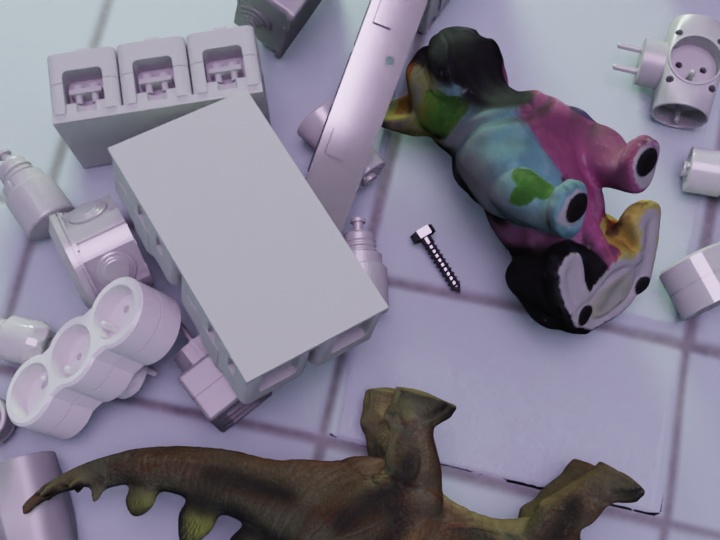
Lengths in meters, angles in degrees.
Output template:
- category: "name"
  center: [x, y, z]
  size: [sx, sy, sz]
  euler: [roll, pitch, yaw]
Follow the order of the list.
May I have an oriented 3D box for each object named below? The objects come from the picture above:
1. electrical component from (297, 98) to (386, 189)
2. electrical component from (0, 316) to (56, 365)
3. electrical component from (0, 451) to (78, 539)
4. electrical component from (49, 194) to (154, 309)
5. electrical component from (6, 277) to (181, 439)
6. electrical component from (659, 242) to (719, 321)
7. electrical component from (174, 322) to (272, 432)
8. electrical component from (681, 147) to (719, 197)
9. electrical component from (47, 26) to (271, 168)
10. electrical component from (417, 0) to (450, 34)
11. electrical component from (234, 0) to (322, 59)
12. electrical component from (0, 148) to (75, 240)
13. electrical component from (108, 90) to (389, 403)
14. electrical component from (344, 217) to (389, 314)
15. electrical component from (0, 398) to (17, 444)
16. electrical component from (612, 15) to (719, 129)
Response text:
- category: "electrical component"
  center: [-0.011, -0.093, 0.819]
  size: [0.044, 0.044, 0.065]
  euler: [-36, 82, -9]
- category: "electrical component"
  center: [-0.256, 0.049, 0.784]
  size: [0.061, 0.035, 0.035]
  euler: [13, 75, 6]
- category: "electrical component"
  center: [-0.242, 0.174, 0.745]
  size: [0.079, 0.043, 0.077]
  euler: [-17, 75, -4]
- category: "electrical component"
  center: [-0.188, -0.011, 0.778]
  size: [0.051, 0.080, 0.080]
  euler: [-26, 76, -12]
- category: "electrical component"
  center: [-0.177, 0.068, 0.761]
  size: [0.138, 0.074, 0.052]
  euler: [-41, 50, 15]
- category: "electrical component"
  center: [0.297, 0.006, 0.784]
  size: [0.138, 0.052, 0.073]
  euler: [-24, 76, -5]
- category: "electrical component"
  center: [-0.106, 0.068, 0.763]
  size: [0.047, 0.065, 0.076]
  euler: [-38, 77, -9]
- category: "electrical component"
  center: [0.277, -0.071, 0.812]
  size: [0.065, 0.044, 0.044]
  euler: [11, 75, 8]
- category: "electrical component"
  center: [-0.147, -0.131, 0.804]
  size: [0.150, 0.089, 0.061]
  euler: [-9, 75, -2]
- category: "electrical component"
  center: [0.061, -0.256, 0.828]
  size: [0.056, 0.108, 0.108]
  euler: [34, 77, 6]
- category: "electrical component"
  center: [-0.053, -0.223, 0.825]
  size: [0.048, 0.100, 0.099]
  euler: [34, 77, -4]
- category: "electrical component"
  center: [-0.249, -0.059, 0.810]
  size: [0.040, 0.040, 0.078]
  euler: [-36, 77, -9]
- category: "electrical component"
  center: [-0.079, -0.016, 0.729]
  size: [0.105, 0.060, 0.186]
  euler: [-27, 73, -20]
- category: "electrical component"
  center: [0.000, 0.000, 0.793]
  size: [0.040, 0.040, 0.078]
  euler: [-2, 75, 0]
- category: "electrical component"
  center: [-0.265, 0.104, 0.755]
  size: [0.035, 0.061, 0.035]
  euler: [0, 75, 0]
- category: "electrical component"
  center: [0.237, -0.157, 0.833]
  size: [0.079, 0.044, 0.077]
  euler: [14, 75, 5]
